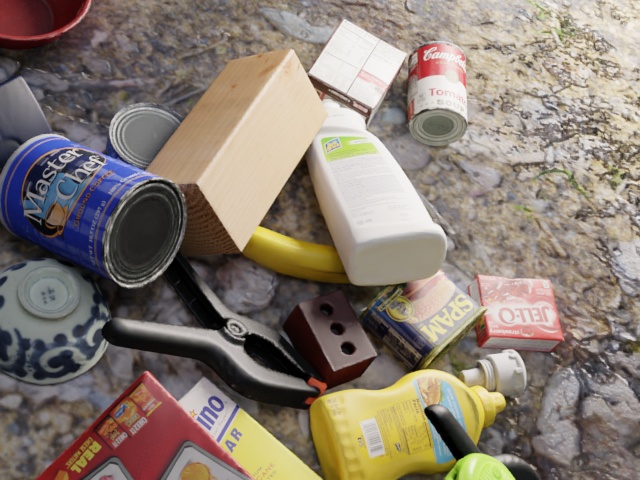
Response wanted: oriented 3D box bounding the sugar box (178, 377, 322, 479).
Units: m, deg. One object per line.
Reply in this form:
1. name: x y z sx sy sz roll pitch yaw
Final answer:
1. sugar box: -0.068 0.209 0.921 0.176 0.048 0.093 40 54 7

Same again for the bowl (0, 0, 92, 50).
1. bowl: -0.324 -0.254 1.126 0.162 0.055 0.162 9 56 -14

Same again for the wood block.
1. wood block: -0.086 -0.088 1.061 0.090 0.090 0.205 58 45 -33

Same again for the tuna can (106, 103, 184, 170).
1. tuna can: -0.174 -0.097 1.089 0.086 0.034 0.086 9 56 -14

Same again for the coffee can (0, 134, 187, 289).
1. coffee can: -0.205 -0.028 0.959 0.140 0.103 0.102 22 48 30

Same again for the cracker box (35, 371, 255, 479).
1. cracker box: -0.118 0.237 0.840 0.214 0.072 0.164 43 79 10

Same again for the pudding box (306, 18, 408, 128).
1. pudding box: 0.039 -0.192 1.223 0.090 0.039 0.113 29 52 1

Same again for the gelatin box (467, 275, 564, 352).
1. gelatin box: 0.204 0.076 1.111 0.089 0.030 0.073 5 57 -16

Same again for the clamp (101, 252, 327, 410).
1. clamp: -0.089 0.086 0.984 0.210 0.036 0.164 29 28 -12

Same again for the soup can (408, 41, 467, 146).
1. soup can: 0.134 -0.167 1.222 0.068 0.069 0.102 12 56 -12

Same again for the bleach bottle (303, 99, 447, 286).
1. bleach bottle: 0.044 -0.063 1.100 0.102 0.068 0.251 -7 44 -12

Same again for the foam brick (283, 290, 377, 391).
1. foam brick: 0.009 0.096 1.017 0.052 0.051 0.078 -17 65 -28

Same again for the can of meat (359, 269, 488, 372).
1. can of meat: 0.102 0.075 1.061 0.084 0.057 0.101 43 54 14

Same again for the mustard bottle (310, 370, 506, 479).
1. mustard bottle: 0.090 0.172 0.990 0.191 0.058 0.096 -11 76 -25

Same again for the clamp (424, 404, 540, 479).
1. clamp: 0.138 0.234 0.963 0.171 0.039 0.120 31 86 -20

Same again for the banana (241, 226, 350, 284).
1. banana: 0.001 0.014 1.081 0.197 0.037 0.070 2 40 -20
